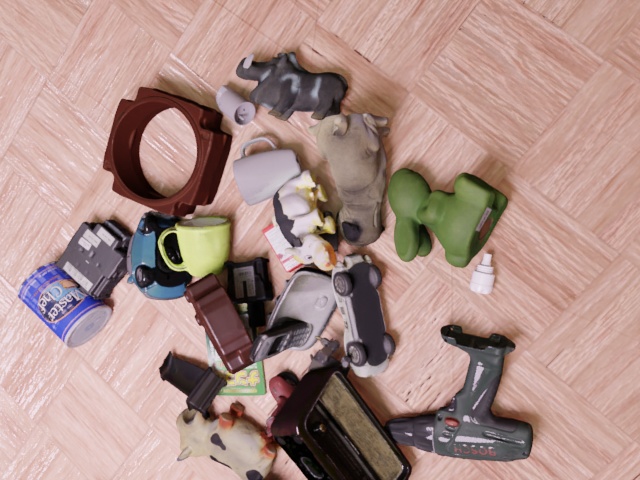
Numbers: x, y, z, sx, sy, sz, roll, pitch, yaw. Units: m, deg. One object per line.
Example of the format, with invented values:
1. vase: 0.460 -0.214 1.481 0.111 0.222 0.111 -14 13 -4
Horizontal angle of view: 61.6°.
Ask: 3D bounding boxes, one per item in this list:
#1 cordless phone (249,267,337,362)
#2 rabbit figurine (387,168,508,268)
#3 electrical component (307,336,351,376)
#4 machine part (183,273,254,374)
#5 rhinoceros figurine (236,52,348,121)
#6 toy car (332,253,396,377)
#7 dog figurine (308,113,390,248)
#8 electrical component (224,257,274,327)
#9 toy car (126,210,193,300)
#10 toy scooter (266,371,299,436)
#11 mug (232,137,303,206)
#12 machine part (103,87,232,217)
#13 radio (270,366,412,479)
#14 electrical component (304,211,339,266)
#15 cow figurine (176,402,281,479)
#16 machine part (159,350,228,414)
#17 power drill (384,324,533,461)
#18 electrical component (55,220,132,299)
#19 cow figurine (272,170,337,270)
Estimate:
1. cordless phone: -0.048 0.117 0.857 0.089 0.184 0.146 31 103 17
2. rabbit figurine: 0.177 -0.042 0.829 0.170 0.121 0.159 31 111 31
3. electrical component: 0.013 0.207 0.896 0.078 0.045 0.102 23 132 16
4. machine part: -0.165 0.140 0.890 0.056 0.179 0.179 -28 85 -18
5. rhinoceros figurine: -0.050 -0.253 0.884 0.190 0.073 0.112 17 101 15
6. toy car: 0.069 0.122 0.878 0.056 0.073 0.201 -10 92 62
7. dog figurine: 0.053 -0.085 0.820 0.121 0.172 0.190 -5 86 28
8. electrical component: -0.123 0.092 0.938 0.075 0.047 0.119 -6 81 14
9. toy car: -0.304 0.032 0.974 0.103 0.109 0.161 -12 82 35
10. toy scooter: -0.033 0.311 0.894 0.075 0.135 0.184 -42 83 15
11. mug: -0.086 -0.122 0.910 0.107 0.080 0.109 -16 73 6
12. machine part: -0.273 -0.156 0.955 0.201 0.087 0.201 22 102 14
13. radio: 0.035 0.325 0.840 0.073 0.131 0.229 -27 103 46
14. electrical component: -0.002 -0.003 0.892 0.063 0.021 0.094 3 78 -9
15. cow figurine: -0.174 0.366 0.972 0.195 0.085 0.127 29 100 9
16. machine part: -0.240 0.258 0.984 0.139 0.039 0.084 23 70 29
17. power drill: 0.215 0.242 0.841 0.232 0.086 0.207 7 93 22
18. electrical component: -0.419 0.029 1.026 0.115 0.058 0.134 40 98 8
19. cow figurine: -0.029 -0.019 0.840 0.098 0.068 0.167 -22 56 17
